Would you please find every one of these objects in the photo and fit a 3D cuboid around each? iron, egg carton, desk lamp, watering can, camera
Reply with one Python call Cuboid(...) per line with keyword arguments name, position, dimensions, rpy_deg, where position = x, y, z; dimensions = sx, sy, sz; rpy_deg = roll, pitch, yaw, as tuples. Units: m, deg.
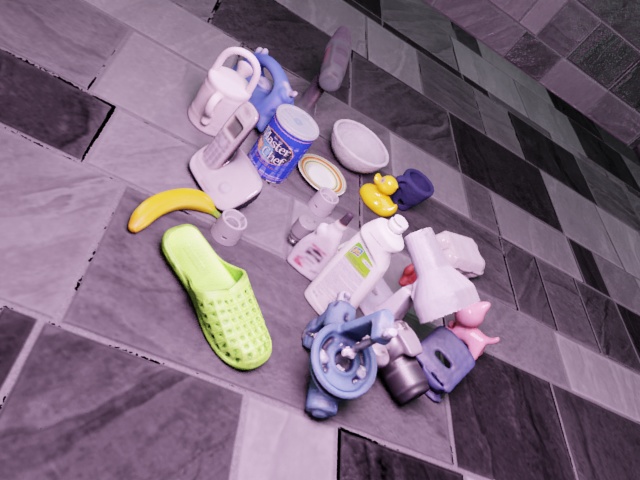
Cuboid(name="iron", position=(-0.134, -0.371, 1.351), dimensions=(0.119, 0.141, 0.258), rpy_deg=(-2, 54, -43))
Cuboid(name="egg carton", position=(0.339, 0.038, 1.421), dimensions=(0.151, 0.069, 0.107), rpy_deg=(13, 45, -33))
Cuboid(name="desk lamp", position=(0.177, 0.089, 1.104), dimensions=(0.118, 0.213, 0.203), rpy_deg=(-12, 62, -47))
Cuboid(name="watering can", position=(-0.194, -0.324, 1.206), dimensions=(0.101, 0.193, 0.172), rpy_deg=(20, 42, -26))
Cuboid(name="camera", position=(0.133, 0.221, 1.027), dimensions=(0.144, 0.100, 0.136), rpy_deg=(-5, 56, -44))

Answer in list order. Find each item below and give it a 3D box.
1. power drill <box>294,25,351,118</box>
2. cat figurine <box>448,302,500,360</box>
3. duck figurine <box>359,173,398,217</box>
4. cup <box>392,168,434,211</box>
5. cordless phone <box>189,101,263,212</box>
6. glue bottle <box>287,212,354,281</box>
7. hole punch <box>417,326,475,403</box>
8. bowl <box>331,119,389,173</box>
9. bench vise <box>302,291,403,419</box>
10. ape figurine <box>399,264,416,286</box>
Cuboid(name="power drill", position=(0.008, -0.426, 1.476), dimensions=(0.076, 0.208, 0.229), rpy_deg=(26, 39, -19))
Cuboid(name="cat figurine", position=(0.327, 0.181, 1.226), dimensions=(0.127, 0.117, 0.067), rpy_deg=(50, 38, 12))
Cuboid(name="duck figurine", position=(0.157, -0.116, 1.400), dimensions=(0.104, 0.086, 0.078), rpy_deg=(49, 37, 10))
Cuboid(name="cup", position=(0.218, -0.122, 1.453), dimensions=(0.118, 0.094, 0.091), rpy_deg=(8, 48, -36))
Cuboid(name="cordless phone", position=(-0.154, -0.155, 1.078), dimensions=(0.094, 0.184, 0.147), rpy_deg=(-19, 66, -49))
Cuboid(name="glue bottle", position=(0.010, 0.004, 1.075), dimensions=(0.078, 0.173, 0.037), rpy_deg=(37, 37, -6))
Cuboid(name="hole punch", position=(0.231, 0.238, 1.105), dimensions=(0.108, 0.091, 0.101), rpy_deg=(48, 37, 8))
Cuboid(name="bowl", position=(0.089, -0.225, 1.459), dimensions=(0.168, 0.074, 0.167), rpy_deg=(24, 40, -22))
Cuboid(name="bench vise", position=(0.040, 0.151, 0.915), dimensions=(0.122, 0.219, 0.207), rpy_deg=(13, 45, -33))
Cuboid(name="ape figurine", position=(0.232, 0.078, 1.266), dimensions=(0.076, 0.092, 0.077), rpy_deg=(-5, 57, -44))
